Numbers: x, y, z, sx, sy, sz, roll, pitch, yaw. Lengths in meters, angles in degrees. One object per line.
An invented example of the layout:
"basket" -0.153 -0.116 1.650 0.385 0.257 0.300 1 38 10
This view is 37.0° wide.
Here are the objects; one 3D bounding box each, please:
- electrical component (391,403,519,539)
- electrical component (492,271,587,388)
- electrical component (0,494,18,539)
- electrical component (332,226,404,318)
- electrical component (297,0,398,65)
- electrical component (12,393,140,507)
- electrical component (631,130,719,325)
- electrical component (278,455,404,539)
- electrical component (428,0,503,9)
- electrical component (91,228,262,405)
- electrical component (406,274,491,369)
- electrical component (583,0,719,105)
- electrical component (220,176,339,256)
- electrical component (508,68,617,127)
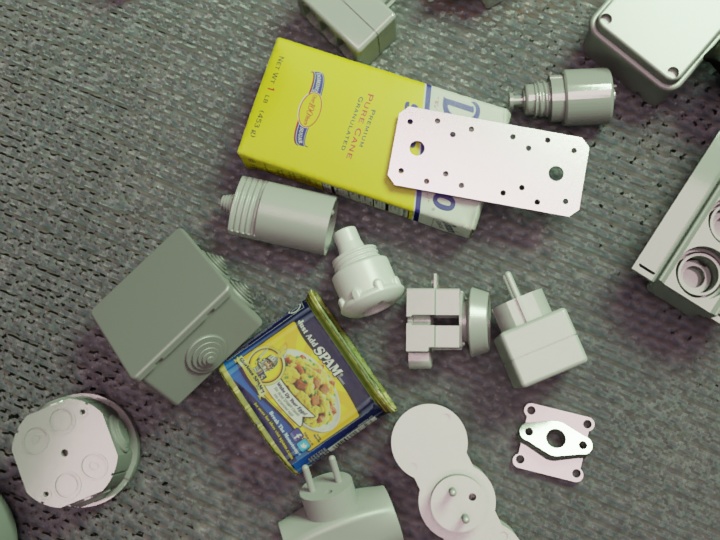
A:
"electrical component" 0.065 0.155 0.722 0.052 0.073 0.138 -26 83 0
"electrical component" 0.115 0.037 0.737 0.047 0.065 0.076 -23 83 0
"electrical component" -0.291 0.191 0.743 0.108 0.060 0.108 0 83 3
"electrical component" 0.000 0.000 0.760 0.048 0.048 0.062 -23 76 0
"electrical component" 0.004 -0.198 0.780 0.077 0.047 0.066 -45 83 -3
"electrical component" -0.198 0.126 0.751 0.080 0.051 0.080 0 83 3
"electrical component" 0.250 -0.028 0.739 0.079 0.063 0.121 33 86 7
"electrical component" -0.018 0.163 0.727 0.077 0.043 0.079 -18 106 -8
"electrical component" 0.077 -0.223 0.779 0.077 0.047 0.065 -32 83 -1
"electrical component" -0.125 0.033 0.740 0.100 0.048 0.100 -44 44 -2
"electrical component" 0.063 0.036 0.751 0.055 0.048 0.066 0 83 11
"electrical component" 0.222 -0.184 0.762 0.078 0.057 0.113 41 87 7
"electrical component" -0.060 -0.040 0.767 0.081 0.043 0.043 13 84 5
"electrical component" 0.146 -0.122 0.767 0.078 0.040 0.040 -2 83 3
